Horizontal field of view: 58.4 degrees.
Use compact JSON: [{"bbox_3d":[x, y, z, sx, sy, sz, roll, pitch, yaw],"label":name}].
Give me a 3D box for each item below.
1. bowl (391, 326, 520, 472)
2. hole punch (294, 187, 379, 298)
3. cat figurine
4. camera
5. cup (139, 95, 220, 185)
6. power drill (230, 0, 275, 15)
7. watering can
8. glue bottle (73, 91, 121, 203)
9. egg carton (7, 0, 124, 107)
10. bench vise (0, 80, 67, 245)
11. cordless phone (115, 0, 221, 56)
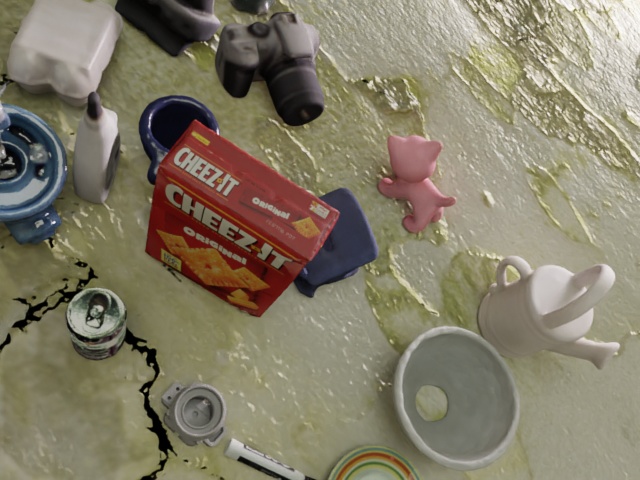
[{"bbox_3d":[0.153,0.195,0.701,0.168,0.074,0.167,8,66,-17],"label":"bowl"},{"bbox_3d":[0.007,0.003,0.717,0.101,0.091,0.108,-18,76,-26],"label":"hole punch"},{"bbox_3d":[0.137,-0.088,0.787,0.067,0.117,0.128,-34,83,-28],"label":"cat figurine"},{"bbox_3d":[-0.055,-0.232,0.785,0.143,0.100,0.137,-13,74,-24],"label":"camera"},{"bbox_3d":[-0.177,-0.102,0.689,0.092,0.094,0.118,24,62,-9],"label":"cup"},{"bbox_3d":[-0.088,-0.435,0.795,0.076,0.208,0.229,-26,79,-27],"label":"power drill"},{"bbox_3d":[0.303,0.089,0.732,0.173,0.193,0.101,30,62,-6],"label":"watering can"},{"bbox_3d":[-0.242,-0.108,0.623,0.037,0.173,0.078,17,64,-13],"label":"glue bottle"},{"bbox_3d":[-0.314,-0.242,0.711,0.107,0.069,0.150,16,64,-13],"label":"egg carton"},{"bbox_3d":[-0.344,-0.107,0.558,0.207,0.219,0.122,37,61,-2],"label":"bench vise"},{"bbox_3d":[-0.192,-0.346,0.733,0.147,0.184,0.094,34,61,-4],"label":"cordless phone"}]
